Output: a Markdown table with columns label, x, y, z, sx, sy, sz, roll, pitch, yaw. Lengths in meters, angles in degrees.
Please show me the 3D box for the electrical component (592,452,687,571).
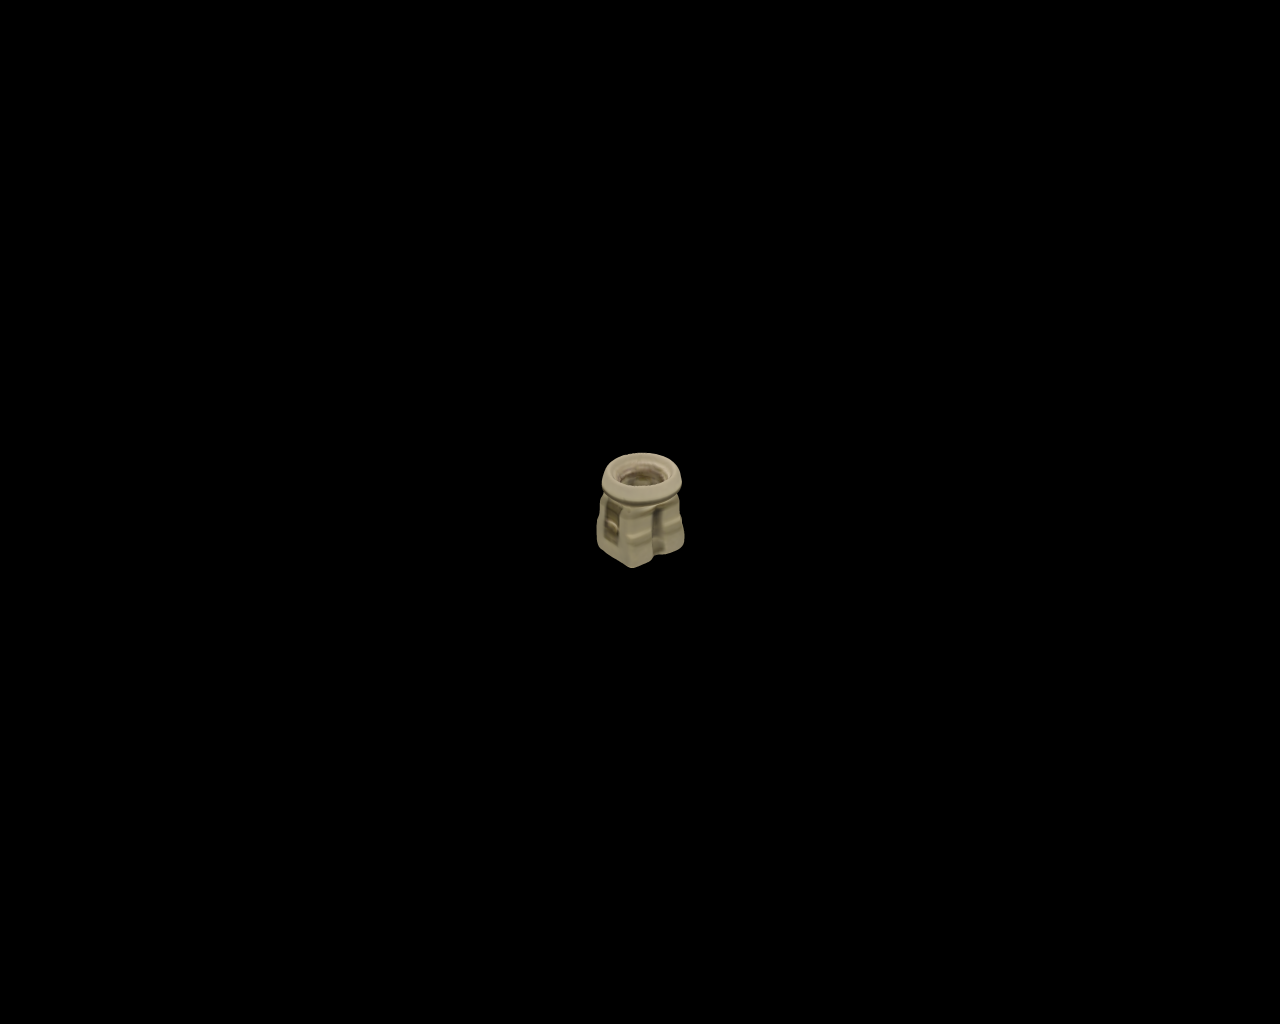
| label | x | y | z | sx | sy | sz | roll | pitch | yaw |
| --- | --- | --- | --- | --- | --- | --- | --- | --- | --- |
| electrical component | 0.001 | -0.003 | 0.650 | 0.066 | 0.055 | 0.048 | -22 | 37 | -33 |
